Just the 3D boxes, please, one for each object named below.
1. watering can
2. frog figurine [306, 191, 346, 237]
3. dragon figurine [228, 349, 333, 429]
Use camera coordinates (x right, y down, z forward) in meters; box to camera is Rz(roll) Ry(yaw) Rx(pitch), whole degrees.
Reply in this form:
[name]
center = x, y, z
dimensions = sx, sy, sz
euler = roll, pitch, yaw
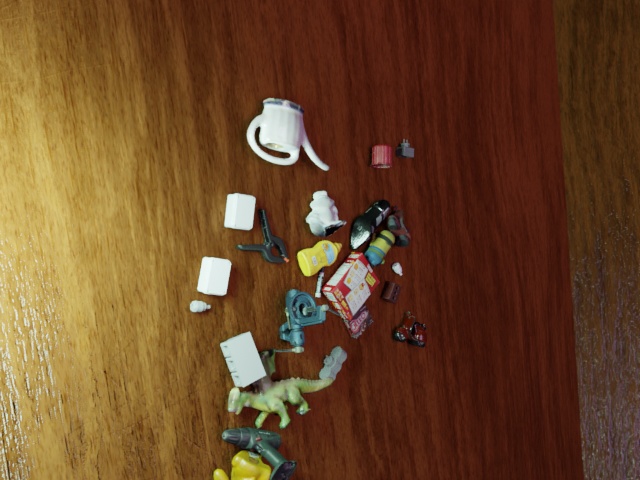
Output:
[watering can]
center = -0.098, -0.365, 1.791
dimensions = 0.347, 0.104, 0.225
euler = 9, 84, -38
[frog figurine]
center = 0.006, -0.096, 1.905
dimensions = 0.139, 0.120, 0.161
euler = -23, 70, -28
[dragon figurine]
center = -0.142, 0.493, 1.774
dimensions = 0.415, 0.121, 0.241
euler = -27, 100, -38
